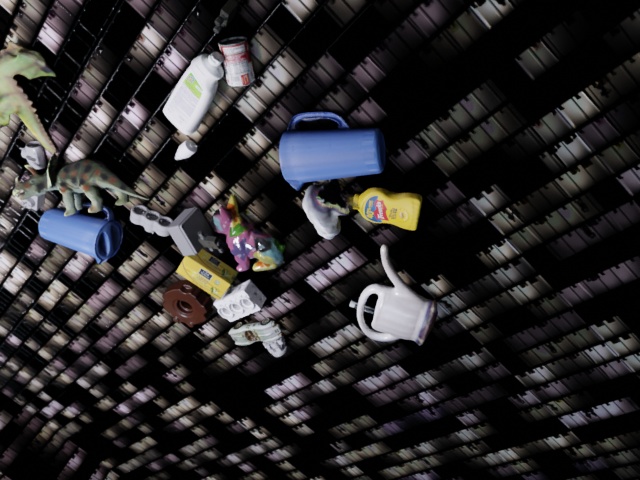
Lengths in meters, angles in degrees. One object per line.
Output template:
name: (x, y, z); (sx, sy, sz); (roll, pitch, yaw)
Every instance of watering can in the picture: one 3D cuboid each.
watering can: (0.226, 0.176, 1.461); (0.225, 0.106, 0.339); (16, 127, 7)

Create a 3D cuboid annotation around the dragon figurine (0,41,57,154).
dragon figurine: (-0.841, -0.431, 1.433); (0.240, 0.125, 0.404); (-25, 130, 26)

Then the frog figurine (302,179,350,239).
frog figurine: (0.004, -0.069, 1.365); (0.139, 0.124, 0.156); (53, 142, 21)
